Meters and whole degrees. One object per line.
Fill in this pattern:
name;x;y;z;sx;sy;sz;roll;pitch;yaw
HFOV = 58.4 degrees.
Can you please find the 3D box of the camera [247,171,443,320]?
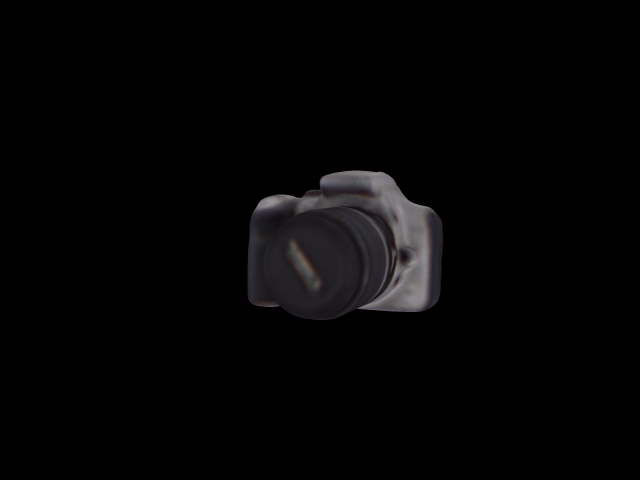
camera;0.004;0.001;0.400;0.142;0.101;0.137;2;5;24
